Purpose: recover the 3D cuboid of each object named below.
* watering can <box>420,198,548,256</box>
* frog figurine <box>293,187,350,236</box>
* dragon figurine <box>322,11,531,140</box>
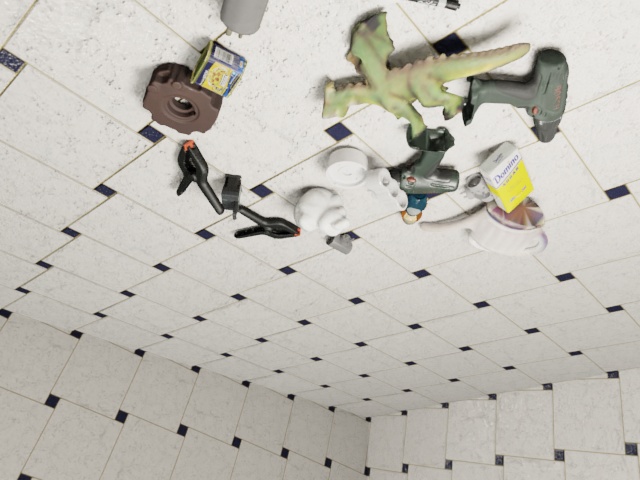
[{"bbox_3d":[0.464,-0.039,1.423,0.348,0.106,0.219,14,147,5],"label":"watering can"},{"bbox_3d":[0.004,-0.069,1.379,0.138,0.161,0.121,-26,114,-10],"label":"frog figurine"},{"bbox_3d":[0.162,-0.335,1.002,0.240,0.125,0.405,36,136,-26],"label":"dragon figurine"}]
